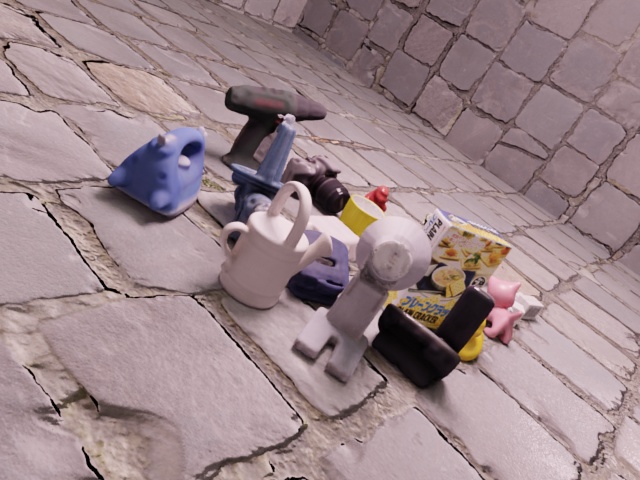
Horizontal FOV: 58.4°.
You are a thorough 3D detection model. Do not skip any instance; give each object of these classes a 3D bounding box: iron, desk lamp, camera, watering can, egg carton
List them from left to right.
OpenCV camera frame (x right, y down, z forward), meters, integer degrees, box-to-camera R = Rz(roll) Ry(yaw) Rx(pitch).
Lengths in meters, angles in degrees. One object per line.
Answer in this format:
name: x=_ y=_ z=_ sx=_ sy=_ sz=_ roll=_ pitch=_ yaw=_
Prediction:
iron: x=-0.248 y=-0.141 z=0.996 sx=0.118 sy=0.141 sz=0.258 roll=31 pitch=23 yaw=0
watering can: x=-0.062 y=0.000 z=0.869 sx=0.100 sy=0.194 sz=0.173 roll=44 pitch=26 yaw=29
camera: x=0.004 y=-0.133 z=1.344 sx=0.144 sy=0.100 sz=0.136 roll=3 pitch=35 yaw=-48
egg carton: x=0.010 y=0.004 z=1.111 sx=0.107 sy=0.069 sz=0.151 roll=44 pitch=26 yaw=28
desk lamp: x=0.079 y=0.073 z=0.868 sx=0.118 sy=0.213 sz=0.203 roll=33 pitch=23 yaw=5

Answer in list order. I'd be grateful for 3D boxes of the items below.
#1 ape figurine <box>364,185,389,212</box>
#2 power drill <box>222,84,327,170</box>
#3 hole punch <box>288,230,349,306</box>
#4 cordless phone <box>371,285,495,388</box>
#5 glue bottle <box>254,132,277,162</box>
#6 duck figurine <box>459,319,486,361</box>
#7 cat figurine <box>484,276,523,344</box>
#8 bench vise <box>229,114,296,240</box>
ape figurine: x=0.141 y=-0.098 z=1.451 sx=0.078 sy=0.092 sz=0.076 roll=21 pitch=25 yaw=-22
power drill: x=-0.120 y=-0.245 z=1.281 sx=0.230 sy=0.208 sz=0.075 roll=15 pitch=27 yaw=-33
hole punch: x=0.001 y=0.048 z=0.982 sx=0.109 sy=0.091 sz=0.101 roll=18 pitch=26 yaw=-28
cordless phone: x=0.182 y=0.128 z=0.919 sx=0.147 sy=0.185 sz=0.094 roll=36 pitch=23 yaw=13
glue bottle: x=-0.097 y=-0.256 z=1.377 sx=0.078 sy=0.173 sz=0.037 roll=41 pitch=25 yaw=24
duck figurine: x=0.279 y=0.173 z=1.075 sx=0.105 sy=0.086 sz=0.077 roll=10 pitch=30 yaw=-40
cat figurine: x=0.397 y=0.141 z=1.243 sx=0.067 sy=0.117 sz=0.127 roll=21 pitch=24 yaw=-21
bench vise: x=-0.085 y=-0.105 z=1.023 sx=0.122 sy=0.219 sz=0.207 roll=13 pitch=28 yaw=-36
